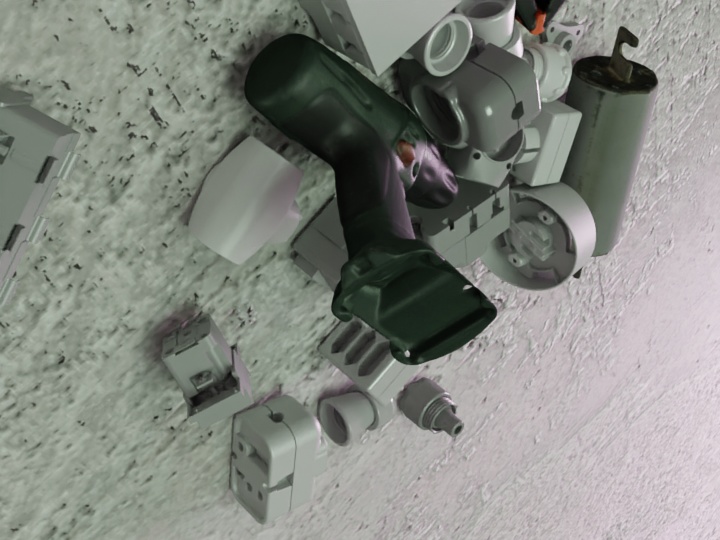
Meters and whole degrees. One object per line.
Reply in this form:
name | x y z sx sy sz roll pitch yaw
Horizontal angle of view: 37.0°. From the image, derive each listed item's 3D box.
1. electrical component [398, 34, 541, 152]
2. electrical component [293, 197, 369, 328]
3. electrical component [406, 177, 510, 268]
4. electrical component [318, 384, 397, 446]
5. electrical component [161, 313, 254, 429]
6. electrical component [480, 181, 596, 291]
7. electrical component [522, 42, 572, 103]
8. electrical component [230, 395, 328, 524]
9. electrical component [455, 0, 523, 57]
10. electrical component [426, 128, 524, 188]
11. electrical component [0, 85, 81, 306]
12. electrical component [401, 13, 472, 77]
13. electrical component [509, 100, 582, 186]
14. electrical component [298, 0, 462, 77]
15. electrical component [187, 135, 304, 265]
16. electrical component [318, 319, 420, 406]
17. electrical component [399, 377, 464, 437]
electrical component | 0.075 -0.130 0.780 0.059 0.095 0.053 -39 141 -18
electrical component | 0.000 0.000 0.830 0.061 0.062 0.096 -48 143 -4
electrical component | 0.077 -0.040 0.891 0.089 0.050 0.055 -34 139 -23
electrical component | -0.002 0.123 0.940 0.055 0.045 0.045 -24 134 -34
electrical component | -0.109 0.069 0.760 0.042 0.081 0.063 -28 112 2
electrical component | 0.154 -0.031 0.944 0.064 0.099 0.099 -27 136 -40
electrical component | 0.135 -0.161 0.863 0.062 0.048 0.048 0 118 -40
electrical component | -0.067 0.154 0.888 0.059 0.054 0.095 -21 132 -36
electrical component | 0.098 -0.179 0.807 0.045 0.045 0.055 -41 142 -16
electrical component | 0.085 -0.111 0.843 0.079 0.044 0.077 13 96 -30
electrical component | -0.204 -0.033 0.575 0.121 0.063 0.078 -61 -177 10
electrical component | 0.044 -0.166 0.751 0.045 0.055 0.045 -28 136 -30
electrical component | 0.137 -0.109 0.903 0.077 0.047 0.065 -12 127 -41
electrical component | 0.031 -0.214 0.694 0.150 0.062 0.089 -44 142 -13
electrical component | -0.068 -0.042 0.739 0.077 0.044 0.079 -55 143 3
electrical component | 0.015 0.081 0.907 0.047 0.066 0.076 -49 143 -6
electrical component | 0.071 0.133 1.011 0.043 0.062 0.043 -28 136 -30
